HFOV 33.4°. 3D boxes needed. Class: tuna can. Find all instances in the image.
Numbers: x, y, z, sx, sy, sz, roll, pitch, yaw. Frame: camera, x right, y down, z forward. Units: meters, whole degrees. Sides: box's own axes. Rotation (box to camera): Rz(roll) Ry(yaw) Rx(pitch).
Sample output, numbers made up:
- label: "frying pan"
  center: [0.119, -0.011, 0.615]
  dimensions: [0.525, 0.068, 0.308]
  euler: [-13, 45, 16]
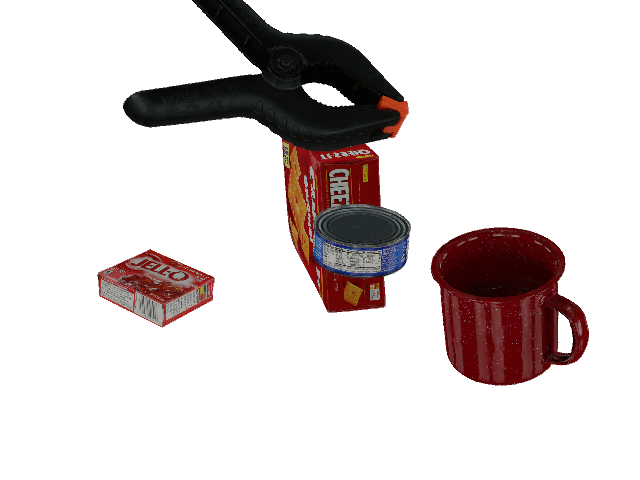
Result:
- label: "tuna can"
  center: [0.036, 0.000, 0.941]
  dimensions: [0.086, 0.034, 0.086]
  euler: [2, 26, -1]

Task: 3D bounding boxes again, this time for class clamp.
- label: "clamp"
  center: [-0.029, -0.110, 0.665]
  dimensions: [0.171, 0.120, 0.039]
  euler: [11, -20, -11]

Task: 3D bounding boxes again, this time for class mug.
- label: "mug"
  center: [0.138, 0.052, 0.758]
  dimensions: [0.117, 0.081, 0.093]
  euler: [19, 41, 38]

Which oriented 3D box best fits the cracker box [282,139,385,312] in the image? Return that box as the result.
- label: "cracker box"
  center: [0.011, -0.037, 1.166]
  dimensions: [0.072, 0.164, 0.214]
  euler: [-7, 20, -9]

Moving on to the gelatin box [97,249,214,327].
- label: "gelatin box"
  center: [-0.160, 0.044, 1.039]
  dimensions: [0.089, 0.030, 0.073]
  euler: [22, 31, 30]
